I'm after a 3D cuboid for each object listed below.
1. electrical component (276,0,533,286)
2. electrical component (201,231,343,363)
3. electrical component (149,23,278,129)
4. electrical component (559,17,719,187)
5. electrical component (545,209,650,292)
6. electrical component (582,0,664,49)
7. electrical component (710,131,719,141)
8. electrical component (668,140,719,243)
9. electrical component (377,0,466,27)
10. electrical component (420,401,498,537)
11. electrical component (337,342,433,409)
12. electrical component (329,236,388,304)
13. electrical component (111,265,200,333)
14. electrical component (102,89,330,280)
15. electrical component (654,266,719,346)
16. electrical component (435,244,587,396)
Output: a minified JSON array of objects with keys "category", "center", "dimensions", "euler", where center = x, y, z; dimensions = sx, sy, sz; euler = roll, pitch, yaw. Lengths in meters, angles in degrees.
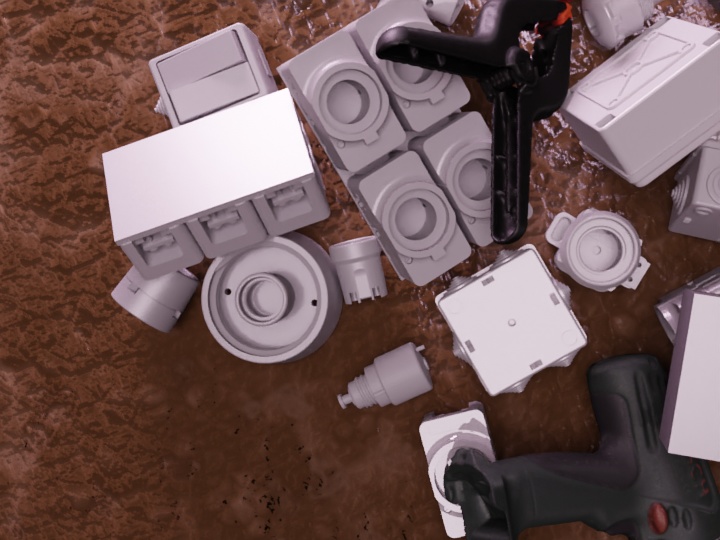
[{"category":"electrical component","center":[0.035,-0.094,0.786],"dimensions":[0.105,0.060,0.186],"euler":[-32,102,-6]},{"category":"electrical component","center":[-0.071,0.022,0.833],"dimensions":[0.108,0.060,0.108],"euler":[0,91,7]},{"category":"electrical component","center":[-0.119,-0.143,0.836],"dimensions":[0.096,0.061,0.061],"euler":[-21,89,7]},{"category":"electrical component","center":[0.210,-0.123,0.770],"dimensions":[0.109,0.108,0.056],"euler":[-37,111,6]},{"category":"electrical component","center":[0.179,-0.015,0.806],"dimensions":[0.078,0.057,0.058],"euler":[31,94,5]},{"category":"electrical component","center":[0.201,-0.199,0.807],"dimensions":[0.062,0.048,0.048],"euler":[-26,88,-1]},{"category":"electrical component","center":[0.284,-0.093,0.800],"dimensions":[0.078,0.040,0.040],"euler":[15,93,6]},{"category":"electrical component","center":[0.275,-0.050,0.774],"dimensions":[0.100,0.099,0.048],"euler":[13,80,6]},{"category":"electrical component","center":[0.036,-0.207,0.825],"dimensions":[0.077,0.044,0.079],"euler":[27,95,5]},{"category":"electrical component","center":[0.080,0.152,0.821],"dimensions":[0.050,0.056,0.089],"euler":[-15,89,7]},{"category":"electrical component","center":[0.020,0.087,0.835],"dimensions":[0.078,0.040,0.040],"euler":[-25,88,7]},{"category":"electrical component","center":[0.000,0.000,0.836],"dimensions":[0.040,0.040,0.046],"euler":[-13,96,7]},{"category":"electrical component","center":[-0.160,0.015,0.848],"dimensions":[0.055,0.055,0.047],"euler":[35,91,5]},{"category":"electrical component","center":[-0.107,-0.061,0.807],"dimensions":[0.150,0.061,0.089],"euler":[-19,54,2]},{"category":"electrical component","center":[0.279,0.078,0.779],"dimensions":[0.062,0.089,0.150],"euler":[-29,88,6]},{"category":"electrical component","center":[0.115,0.039,0.819],"dimensions":[0.100,0.048,0.099],"euler":[-30,88,6]}]
